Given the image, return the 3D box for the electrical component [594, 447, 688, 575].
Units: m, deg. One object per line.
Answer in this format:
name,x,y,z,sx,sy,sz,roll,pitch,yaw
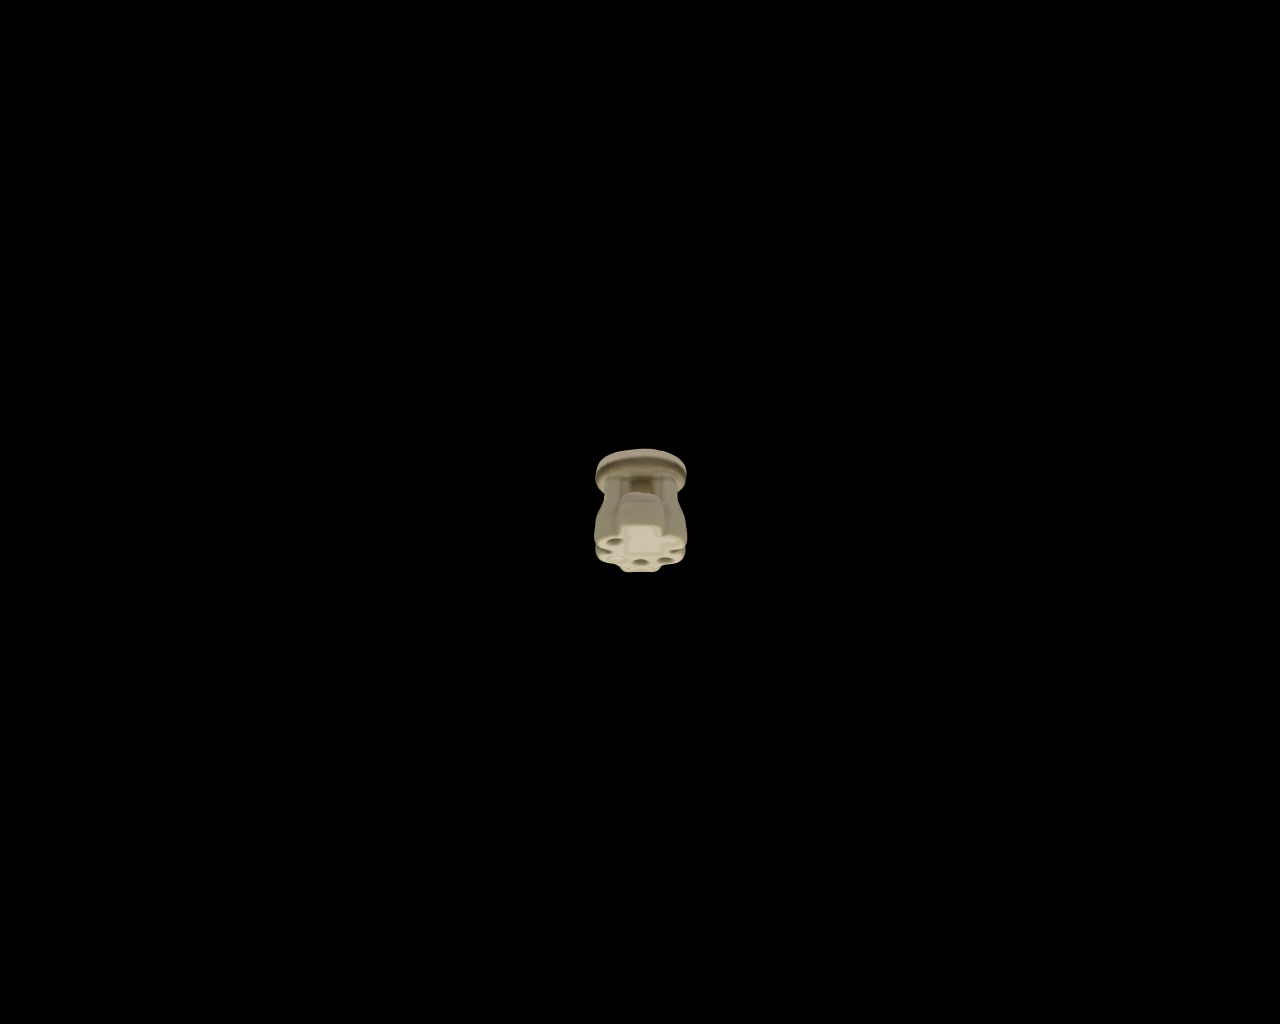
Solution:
electrical component,0.001,-0.003,0.650,0.058,0.057,0.078,0,-25,0
